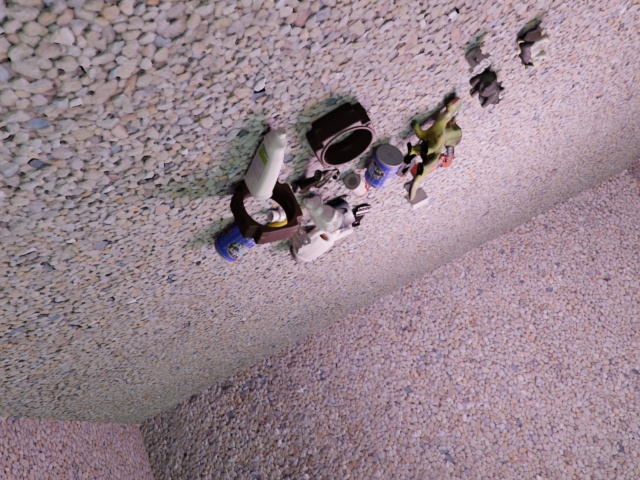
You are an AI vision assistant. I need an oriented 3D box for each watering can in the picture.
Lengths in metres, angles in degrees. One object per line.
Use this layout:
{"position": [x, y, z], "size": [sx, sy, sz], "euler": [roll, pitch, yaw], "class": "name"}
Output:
{"position": [0.003, 0.010, 2.214], "size": [0.222, 0.105, 0.348], "euler": [-38, -16, 23], "class": "watering can"}

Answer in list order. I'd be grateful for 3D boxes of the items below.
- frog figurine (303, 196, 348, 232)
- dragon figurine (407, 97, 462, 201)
{"position": [0.006, -0.097, 1.924], "size": [0.158, 0.122, 0.138], "euler": [18, 2, -44], "class": "frog figurine"}
{"position": [0.436, -0.339, 1.885], "size": [0.245, 0.400, 0.124], "euler": [-22, 50, -24], "class": "dragon figurine"}
